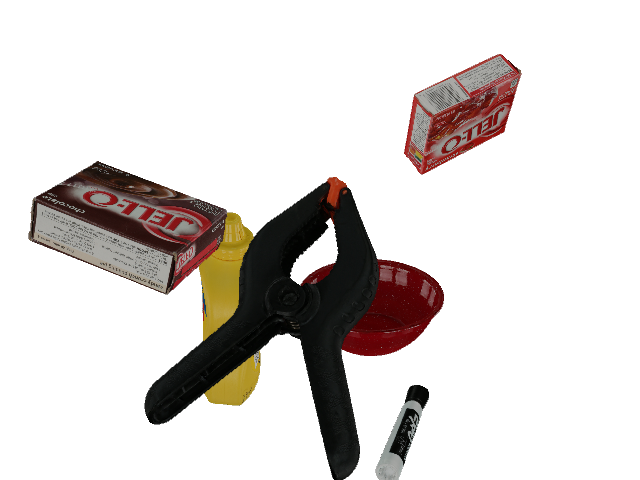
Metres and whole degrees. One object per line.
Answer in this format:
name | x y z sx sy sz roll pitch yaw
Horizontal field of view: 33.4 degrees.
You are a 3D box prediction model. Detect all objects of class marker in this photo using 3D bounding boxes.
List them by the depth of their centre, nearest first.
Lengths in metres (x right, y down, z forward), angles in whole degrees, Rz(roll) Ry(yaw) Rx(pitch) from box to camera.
marker | 0.068 0.152 0.860 0.020 0.020 0.121 0 24 19

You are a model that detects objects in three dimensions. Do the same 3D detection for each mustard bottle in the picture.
mustard bottle | -0.083 0.056 0.992 0.058 0.192 0.096 6 37 2

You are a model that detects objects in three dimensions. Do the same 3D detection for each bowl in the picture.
bowl | 0.055 0.081 1.188 0.162 0.055 0.162 0 28 0

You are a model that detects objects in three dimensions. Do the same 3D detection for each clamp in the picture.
clamp | -0.007 0.047 0.587 0.120 0.171 0.039 24 -19 14

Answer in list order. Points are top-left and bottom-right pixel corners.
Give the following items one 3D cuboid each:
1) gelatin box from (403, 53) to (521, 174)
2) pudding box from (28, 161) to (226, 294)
gelatin box | 0.113 -0.100 0.851 0.089 0.030 0.073 -27 -28 -19
pudding box | -0.135 -0.011 0.760 0.113 0.039 0.090 19 25 11
